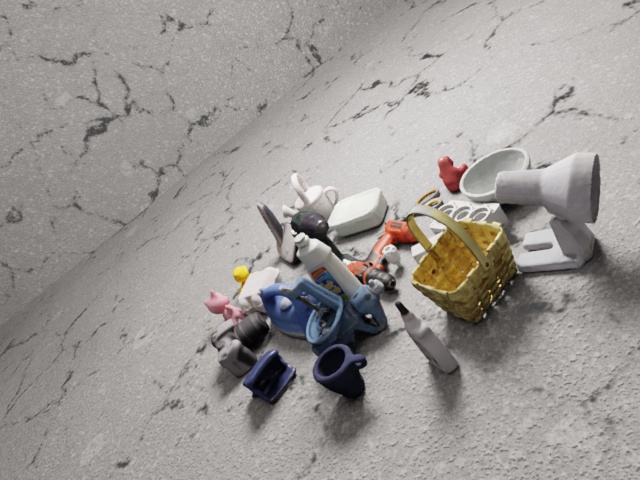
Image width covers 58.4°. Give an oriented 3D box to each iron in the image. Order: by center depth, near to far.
[{"bbox_3d":[-0.082,0.155,1.417,0.257,0.142,0.119,-6,42,47],"label":"iron"}]

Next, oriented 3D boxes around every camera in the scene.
[{"bbox_3d":[-0.201,0.250,1.466,0.137,0.101,0.143,-38,27,2],"label":"camera"}]

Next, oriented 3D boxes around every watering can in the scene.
[{"bbox_3d":[-0.032,-0.111,1.698,0.173,0.194,0.100,-40,27,0],"label":"watering can"}]

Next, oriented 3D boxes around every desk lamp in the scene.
[{"bbox_3d":[0.417,-0.049,1.022,0.202,0.214,0.118,-11,39,43],"label":"desk lamp"}]

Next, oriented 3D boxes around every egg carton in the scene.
[{"bbox_3d":[-0.167,0.145,1.617,0.107,0.069,0.150,-21,33,32],"label":"egg carton"}]

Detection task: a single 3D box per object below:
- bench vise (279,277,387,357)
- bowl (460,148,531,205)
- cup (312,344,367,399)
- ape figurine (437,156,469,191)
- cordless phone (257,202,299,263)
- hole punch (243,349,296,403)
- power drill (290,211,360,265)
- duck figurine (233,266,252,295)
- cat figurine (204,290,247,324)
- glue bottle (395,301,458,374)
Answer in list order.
[{"bbox_3d":[0.026,0.133,1.228,0.207,0.220,0.121,-43,27,-7],"label":"bench vise"},{"bbox_3d":[0.410,-0.131,1.308,0.167,0.075,0.167,-30,29,19],"label":"bowl"},{"bbox_3d":[0.057,0.264,1.129,0.117,0.095,0.092,-22,32,31],"label":"cup"},{"bbox_3d":[0.331,-0.176,1.455,0.077,0.092,0.076,-2,45,50],"label":"ape figurine"},{"bbox_3d":[-0.119,-0.028,1.690,0.094,0.185,0.147,-45,28,-11],"label":"cordless phone"},{"bbox_3d":[-0.129,0.303,1.307,0.109,0.091,0.100,-51,29,-21],"label":"hole punch"},{"bbox_3d":[0.013,0.005,1.450,0.076,0.209,0.228,-45,28,-10],"label":"power drill"},{"bbox_3d":[-0.226,0.121,1.709,0.077,0.086,0.104,-28,29,21],"label":"duck figurine"},{"bbox_3d":[-0.273,0.192,1.625,0.067,0.118,0.127,-48,28,-17],"label":"cat figurine"},{"bbox_3d":[0.183,0.168,1.031,0.037,0.173,0.078,-43,27,-7],"label":"glue bottle"}]
